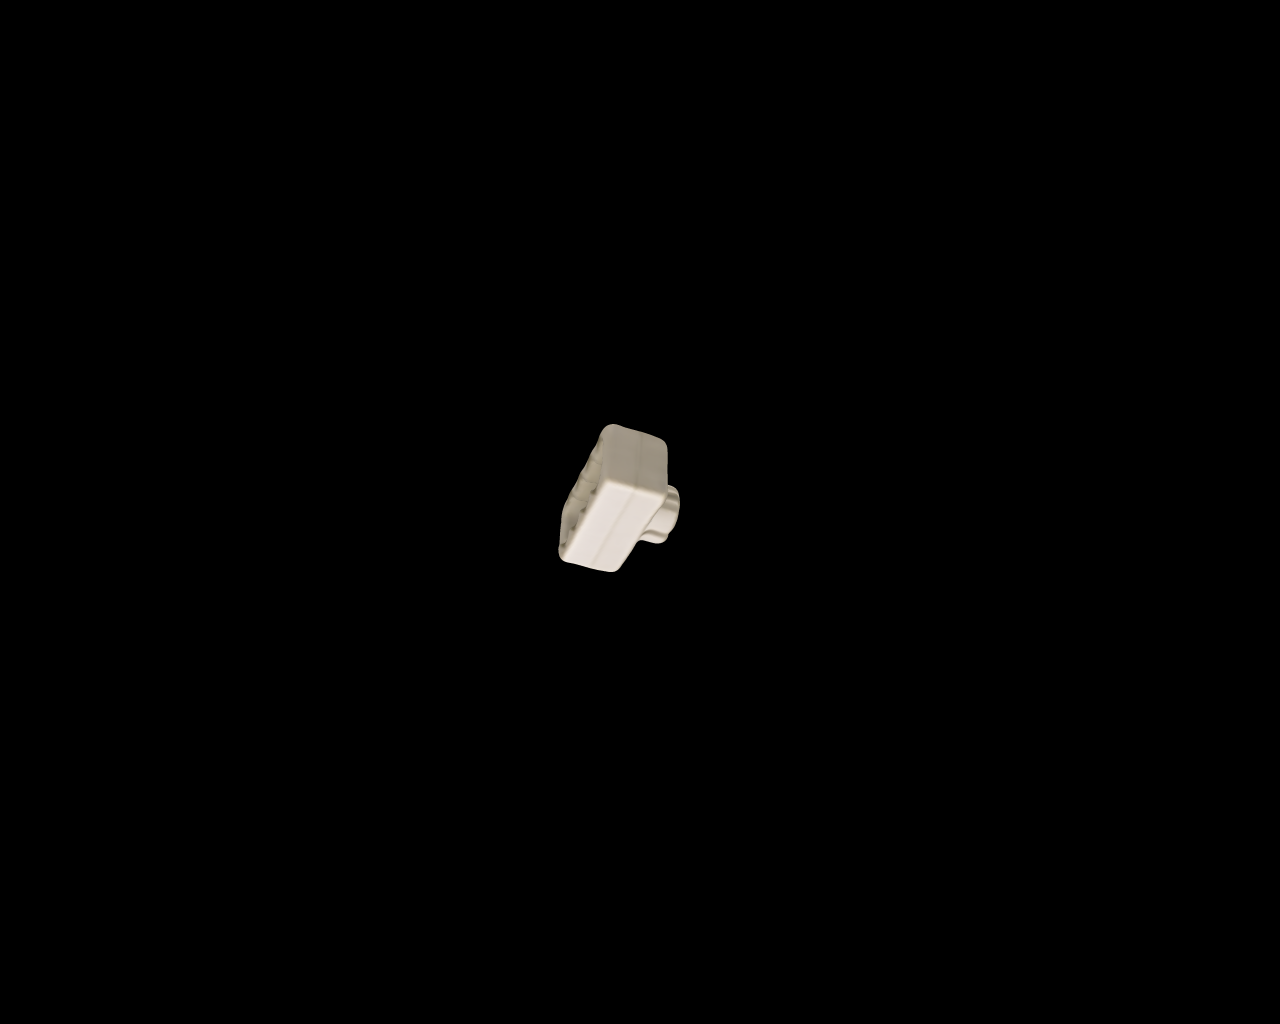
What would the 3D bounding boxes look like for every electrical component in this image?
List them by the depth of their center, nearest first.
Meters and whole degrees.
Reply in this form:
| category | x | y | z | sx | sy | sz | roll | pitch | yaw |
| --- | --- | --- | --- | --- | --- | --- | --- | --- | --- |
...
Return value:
| category | x | y | z | sx | sy | sz | roll | pitch | yaw |
| --- | --- | --- | --- | --- | --- | --- | --- | --- | --- |
| electrical component | 0.001 | -0.003 | 0.650 | 0.076 | 0.047 | 0.083 | 14 | -42 | -16 |
